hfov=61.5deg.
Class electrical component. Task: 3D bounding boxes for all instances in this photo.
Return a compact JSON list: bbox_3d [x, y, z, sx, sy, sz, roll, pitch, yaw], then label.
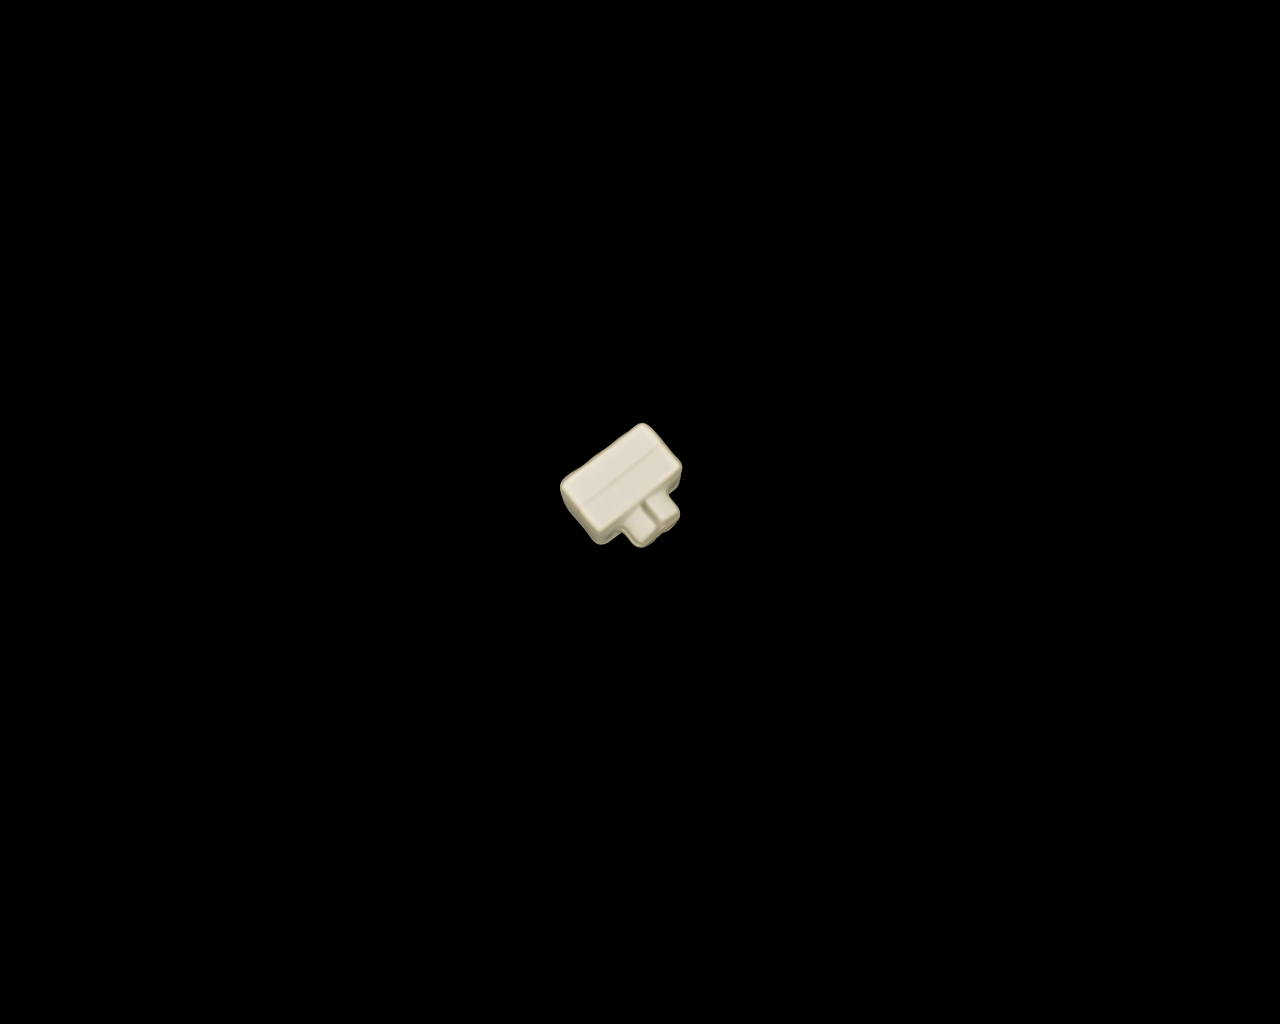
[{"bbox_3d":[0.001,-0.003,0.650,0.066,0.077,0.047,-38,-9,-7],"label":"electrical component"}]
